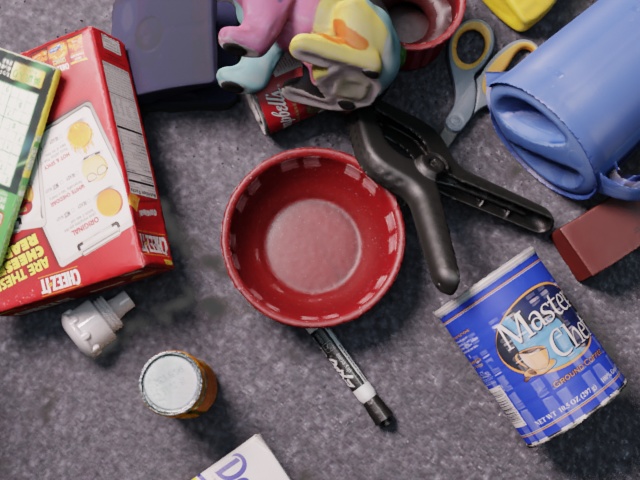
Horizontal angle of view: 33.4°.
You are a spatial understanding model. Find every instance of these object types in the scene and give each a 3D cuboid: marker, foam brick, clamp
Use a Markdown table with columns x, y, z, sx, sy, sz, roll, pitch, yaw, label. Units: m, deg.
| x | y | z | sx | sy | sz | roll | pitch | yaw | label |
| --- | --- | --- | --- | --- | --- | --- | --- | --- | --- |
| 0.025 | 0.116 | 0.953 | 0.020 | 0.020 | 0.121 | -36 | 83 | -6 | marker |
| 0.255 | -0.005 | 0.960 | 0.078 | 0.051 | 0.053 | -31 | 83 | -6 | foam brick |
| 0.090 | -0.049 | 0.926 | 0.210 | 0.036 | 0.164 | 43 | 43 | 11 | clamp |

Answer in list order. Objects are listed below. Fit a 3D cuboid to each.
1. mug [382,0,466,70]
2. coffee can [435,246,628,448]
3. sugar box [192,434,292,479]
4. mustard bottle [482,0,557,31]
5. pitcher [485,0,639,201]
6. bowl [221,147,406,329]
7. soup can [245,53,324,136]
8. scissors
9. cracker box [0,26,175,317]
| x | y | z | sx | sy | sz | roll | pitch | yaw | label |
| --- | --- | --- | --- | --- | --- | --- | --- | --- | --- |
| 0.074 | -0.214 | 0.976 | 0.093 | 0.081 | 0.117 | -40 | 84 | -7 | mug |
| 0.180 | 0.091 | 0.916 | 0.102 | 0.103 | 0.140 | -34 | 83 | -6 | coffee can |
| -0.099 | 0.253 | 0.915 | 0.176 | 0.048 | 0.093 | -35 | 82 | -5 | sugar box |
| 0.230 | -0.290 | 1.003 | 0.191 | 0.058 | 0.096 | -40 | 83 | -7 | mustard bottle |
| 0.282 | -0.152 | 0.946 | 0.242 | 0.145 | 0.149 | -41 | 107 | -10 | pitcher |
| -0.006 | 0.001 | 0.953 | 0.162 | 0.055 | 0.162 | 0 | 80 | -1 | bowl |
| -0.017 | -0.145 | 0.971 | 0.102 | 0.068 | 0.068 | -24 | 82 | -5 | soup can |
| 0.118 | -0.128 | 0.996 | 0.201 | 0.016 | 0.096 | -40 | 82 | -6 | scissors |
| -0.230 | -0.056 | 0.931 | 0.164 | 0.072 | 0.214 | -17 | 81 | 18 | cracker box |
